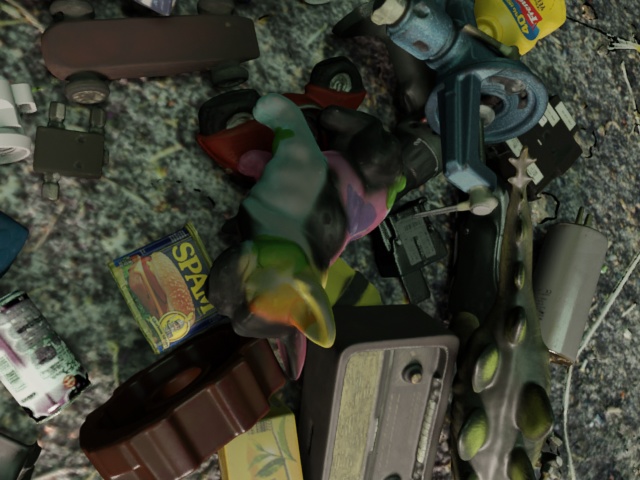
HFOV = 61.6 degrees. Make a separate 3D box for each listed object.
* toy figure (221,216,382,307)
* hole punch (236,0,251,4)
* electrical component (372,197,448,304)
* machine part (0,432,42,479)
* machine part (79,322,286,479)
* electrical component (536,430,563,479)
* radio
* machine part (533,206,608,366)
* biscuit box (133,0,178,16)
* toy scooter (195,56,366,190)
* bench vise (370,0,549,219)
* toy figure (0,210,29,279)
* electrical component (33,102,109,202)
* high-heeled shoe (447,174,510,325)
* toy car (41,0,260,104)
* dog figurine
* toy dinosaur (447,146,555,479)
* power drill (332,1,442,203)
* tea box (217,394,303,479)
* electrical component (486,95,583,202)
[{"bbox_3d":[-0.015,0.033,0.547,0.082,0.089,0.180,-45,105,-15],"label":"toy figure"},{"bbox_3d":[-0.043,-0.308,0.522,0.142,0.092,0.116,64,30,-51],"label":"hole punch"},{"bbox_3d":[0.104,0.017,0.622,0.075,0.048,0.119,-18,91,-22],"label":"electrical component"},{"bbox_3d":[-0.302,0.166,0.442,0.139,0.039,0.084,36,68,-14],"label":"machine part"},{"bbox_3d":[-0.114,0.136,0.455,0.179,0.179,0.056,-31,100,-22],"label":"machine part"},{"bbox_3d":[0.260,0.246,0.666,0.078,0.045,0.102,-46,103,-18],"label":"electrical component"},{"bbox_3d":[0.050,0.177,0.524,0.131,0.073,0.229,-3,113,-24],"label":"radio"},{"bbox_3d":[0.307,0.067,0.686,0.079,0.079,0.243,29,76,-18],"label":"machine part"},{"bbox_3d":[-0.133,-0.310,0.513,0.059,0.063,0.203,21,60,-12],"label":"biscuit box"},{"bbox_3d":[-0.030,-0.101,0.561,0.184,0.075,0.135,-22,120,-12],"label":"toy scooter"},{"bbox_3d":[0.141,-0.142,0.527,0.223,0.129,0.240,29,56,-39],"label":"bench vise"},{"bbox_3d":[-0.309,0.039,0.437,0.057,0.064,0.154,46,69,-28],"label":"toy figure"},{"bbox_3d":[-0.232,-0.081,0.503,0.063,0.021,0.094,6,82,-23],"label":"electrical component"},{"bbox_3d":[0.216,0.042,0.671,0.145,0.086,0.248,-43,123,-51],"label":"high-heeled shoe"},{"bbox_3d":[-0.160,-0.187,0.526,0.202,0.053,0.089,-13,88,-22],"label":"toy car"},{"bbox_3d":[-0.001,-0.001,0.451,0.191,0.108,0.219,6,58,-24],"label":"dog figurine"},{"bbox_3d":[0.177,0.145,0.524,0.105,0.198,0.470,0,101,14],"label":"toy dinosaur"},{"bbox_3d":[0.098,-0.172,0.620,0.232,0.086,0.207,-33,94,-24],"label":"power drill"},{"bbox_3d":[-0.054,0.241,0.505,0.068,0.098,0.169,-6,89,-18],"label":"tea box"},{"bbox_3d":[0.275,-0.129,0.702,0.134,0.058,0.114,-41,103,-21],"label":"electrical component"}]
